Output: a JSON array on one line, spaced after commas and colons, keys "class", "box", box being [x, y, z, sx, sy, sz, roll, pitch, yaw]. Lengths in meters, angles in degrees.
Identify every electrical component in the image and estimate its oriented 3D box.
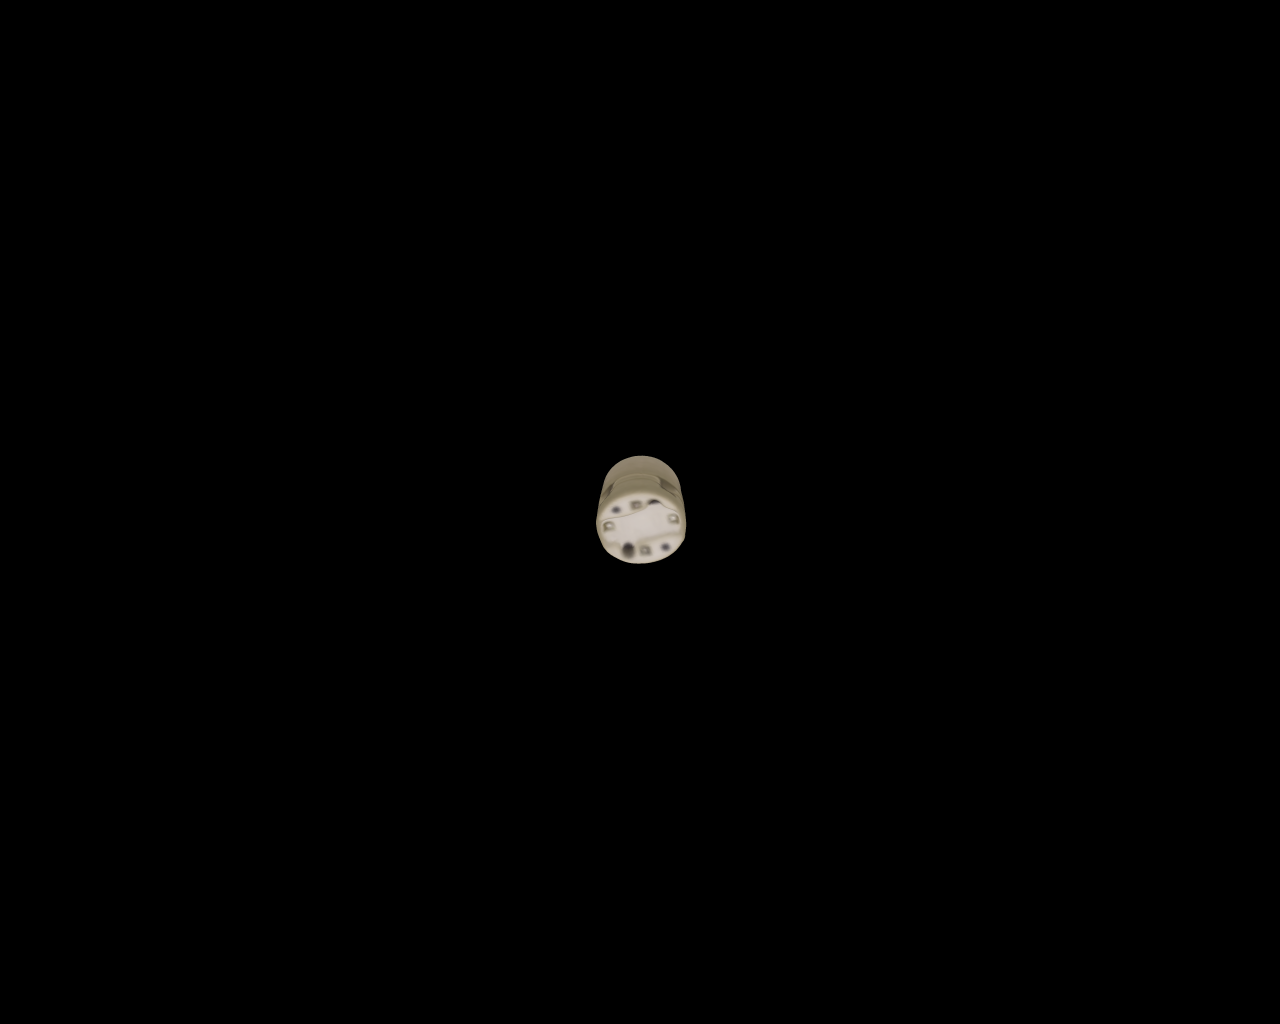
[{"class": "electrical component", "box": [0.001, -0.003, 0.650, 0.055, 0.055, 0.047, 0, 34, 0]}]
